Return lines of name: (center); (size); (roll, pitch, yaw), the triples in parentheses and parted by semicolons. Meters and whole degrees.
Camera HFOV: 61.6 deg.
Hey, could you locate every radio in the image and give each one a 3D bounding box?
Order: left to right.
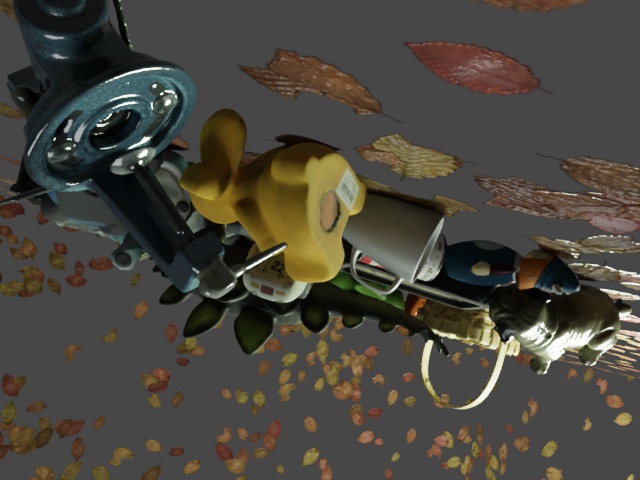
radio: (0.144, 0.040, 0.803); (0.230, 0.073, 0.131); (16, 172, -5)

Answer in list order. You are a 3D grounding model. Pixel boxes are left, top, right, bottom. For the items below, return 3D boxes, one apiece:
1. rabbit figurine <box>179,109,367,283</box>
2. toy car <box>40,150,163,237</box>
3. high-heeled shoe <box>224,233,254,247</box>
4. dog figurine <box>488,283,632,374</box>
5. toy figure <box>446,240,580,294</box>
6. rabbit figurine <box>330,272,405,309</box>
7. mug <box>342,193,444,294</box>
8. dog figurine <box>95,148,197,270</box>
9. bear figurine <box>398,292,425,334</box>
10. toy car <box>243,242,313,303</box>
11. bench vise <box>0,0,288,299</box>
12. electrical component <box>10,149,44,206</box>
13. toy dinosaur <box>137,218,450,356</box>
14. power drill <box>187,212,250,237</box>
rabbit figurine: (-0.065, -0.042, 0.517); (0.173, 0.122, 0.162); (11, 166, 35)
toy car: (-0.226, -0.086, 0.559); (0.109, 0.161, 0.103); (13, -142, -21)
high-heeled shoe: (-0.167, 0.007, 0.994); (0.145, 0.086, 0.248); (-7, -178, 15)
dog figurine: (0.323, 0.097, 0.716); (0.190, 0.172, 0.121); (40, -160, -55)
toy figure: (0.234, 0.034, 0.656); (0.155, 0.064, 0.057); (6, 129, 27)
rabbit figurine: (0.096, 0.085, 1.061); (0.170, 0.121, 0.159); (29, 153, 15)
mug: (0.070, 0.000, 0.610); (0.107, 0.109, 0.080); (28, 180, 17)
dog figurine: (-0.252, -0.061, 0.748); (0.108, 0.191, 0.219); (50, -179, -22)
bear figurine: (0.290, 0.170, 1.205); (0.196, 0.132, 0.120); (18, 176, 35)
toy car: (-0.024, 0.000, 0.619); (0.074, 0.056, 0.202); (17, -144, 9)
bench vise: (-0.142, -0.051, 0.383); (0.240, 0.129, 0.223); (52, 143, 8)
electrical component: (-0.327, -0.094, 0.682); (0.058, 0.115, 0.134); (20, 169, -10)
toy dinosaur: (-0.067, 0.056, 0.676); (0.472, 0.104, 0.198); (6, -150, 20)
power drill: (-0.125, -0.032, 0.869); (0.207, 0.086, 0.232); (8, 174, 3)
